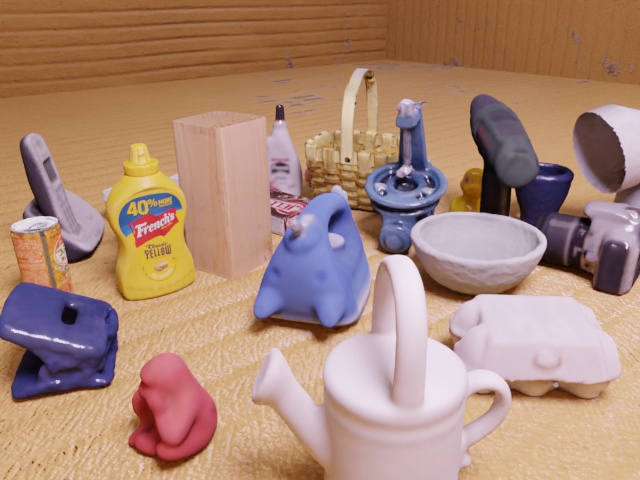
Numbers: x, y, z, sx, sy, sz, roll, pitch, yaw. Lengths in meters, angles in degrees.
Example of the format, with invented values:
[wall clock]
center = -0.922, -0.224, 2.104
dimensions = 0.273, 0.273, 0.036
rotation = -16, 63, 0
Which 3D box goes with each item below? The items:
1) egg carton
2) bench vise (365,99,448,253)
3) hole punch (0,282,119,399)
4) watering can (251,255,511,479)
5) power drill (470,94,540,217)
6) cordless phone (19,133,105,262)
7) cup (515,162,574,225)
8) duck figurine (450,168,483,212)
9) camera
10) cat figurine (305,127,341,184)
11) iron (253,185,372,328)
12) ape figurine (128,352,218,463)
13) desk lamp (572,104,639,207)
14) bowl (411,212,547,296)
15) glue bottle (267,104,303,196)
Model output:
[egg carton]
center = 0.204, 0.103, 0.557
dimensions = 0.150, 0.069, 0.107
rotation = 1, 23, 4
[bench vise]
center = 0.128, -0.113, 0.873
dimensions = 0.121, 0.220, 0.207
rotation = 0, 23, 3
[hole punch]
center = -0.256, 0.091, 0.574
dimensions = 0.101, 0.091, 0.108
rotation = -7, 24, -14
[watering can]
center = 0.044, 0.105, 0.398
dimensions = 0.173, 0.194, 0.100
rotation = -11, 25, -22
[power drill]
center = 0.251, -0.093, 0.836
dimensions = 0.075, 0.208, 0.229
rotation = -1, 23, 0
[cordless phone]
center = -0.383, -0.072, 0.839
dimensions = 0.094, 0.185, 0.147
rotation = -5, 24, -10
[cup]
center = 0.356, -0.075, 0.937
dimensions = 0.091, 0.095, 0.118
rotation = 1, 23, 5
[duck figurine]
center = 0.260, -0.080, 0.963
dimensions = 0.077, 0.086, 0.105
rotation = 8, 25, 19
[camera]
center = 0.366, -0.009, 0.772
dimensions = 0.136, 0.101, 0.143
rotation = 15, 28, 33
[cat figurine]
center = 0.033, -0.175, 1.153
dimensions = 0.128, 0.118, 0.067
rotation = -8, 24, -17
[iron]
center = 0.006, 0.003, 0.707
dimensions = 0.118, 0.141, 0.258
rotation = 5, 24, 15
[ape figurine]
center = -0.124, 0.133, 0.469
dimensions = 0.076, 0.092, 0.077
rotation = -7, 24, -14
[desk lamp]
center = 0.470, -0.095, 0.829
dimensions = 0.203, 0.214, 0.117
rotation = -5, 24, -10
[bowl]
center = 0.199, 0.025, 0.734
dimensions = 0.167, 0.075, 0.167
rotation = -1, 23, 1
[glue bottle]
center = -0.072, -0.162, 1.056
dimensions = 0.078, 0.173, 0.037
rotation = -2, 23, -1
